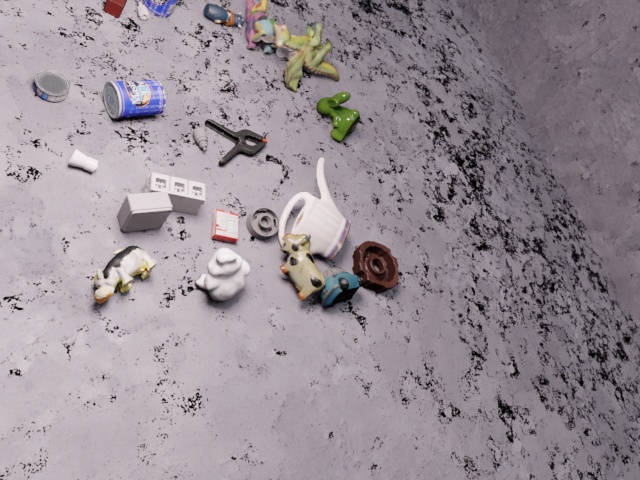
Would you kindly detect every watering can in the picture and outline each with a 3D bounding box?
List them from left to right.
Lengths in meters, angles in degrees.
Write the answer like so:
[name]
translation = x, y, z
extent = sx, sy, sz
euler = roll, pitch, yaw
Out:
[watering can]
translation = 0.005, -0.083, 1.652
extent = 0.223, 0.103, 0.353
euler = 34, 67, -14

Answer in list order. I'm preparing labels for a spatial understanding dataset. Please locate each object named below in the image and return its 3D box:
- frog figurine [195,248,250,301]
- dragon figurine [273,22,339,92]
[frog figurine]
translation = -0.241, 0.086, 1.352
extent = 0.138, 0.157, 0.124
euler = -14, 75, -41
[dragon figurine]
translation = -0.056, -0.670, 1.953
extent = 0.244, 0.123, 0.403
euler = -51, 143, -10
